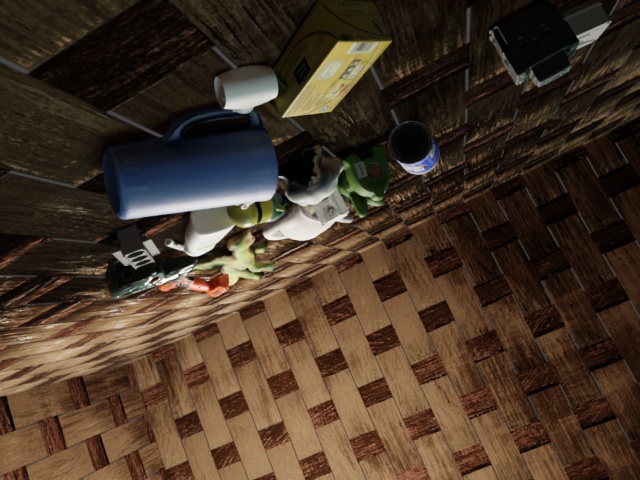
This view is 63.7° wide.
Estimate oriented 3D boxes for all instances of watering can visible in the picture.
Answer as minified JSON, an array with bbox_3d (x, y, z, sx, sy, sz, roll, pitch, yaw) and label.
[{"bbox_3d":[0.004,-0.073,1.452,0.350,0.105,0.220,-15,165,-37],"label":"watering can"}]

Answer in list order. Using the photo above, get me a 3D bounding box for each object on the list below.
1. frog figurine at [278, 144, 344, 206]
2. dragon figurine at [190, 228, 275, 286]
[{"bbox_3d":[-0.004,-0.130,1.131,0.137,0.124,0.158,-46,153,9],"label":"frog figurine"},{"bbox_3d":[-0.296,0.072,1.616,0.242,0.124,0.403,7,150,-37],"label":"dragon figurine"}]
